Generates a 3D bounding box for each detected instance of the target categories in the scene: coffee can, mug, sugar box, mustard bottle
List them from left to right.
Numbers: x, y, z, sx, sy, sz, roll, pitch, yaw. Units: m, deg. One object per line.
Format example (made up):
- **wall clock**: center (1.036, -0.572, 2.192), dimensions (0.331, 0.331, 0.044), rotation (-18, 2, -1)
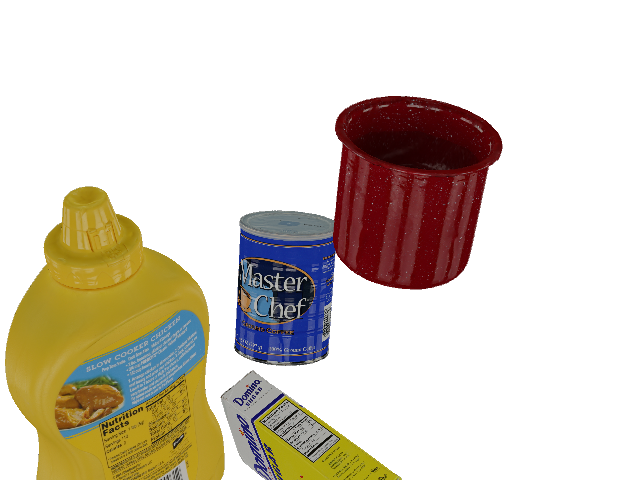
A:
- **mustard bottle**: center (-0.094, 0.060, 0.491), dimensions (0.096, 0.192, 0.058), rotation (-28, 44, -32)
- **coffee can**: center (-0.037, 0.048, 1.122), dimensions (0.103, 0.140, 0.103), rotation (4, 15, -1)
- **sugar box**: center (-0.005, 0.188, 0.878), dimensions (0.176, 0.093, 0.048), rotation (27, 53, 37)
- **mug**: center (0.057, -0.031, 0.618), dimensions (0.093, 0.081, 0.117), rotation (24, 37, 25)
